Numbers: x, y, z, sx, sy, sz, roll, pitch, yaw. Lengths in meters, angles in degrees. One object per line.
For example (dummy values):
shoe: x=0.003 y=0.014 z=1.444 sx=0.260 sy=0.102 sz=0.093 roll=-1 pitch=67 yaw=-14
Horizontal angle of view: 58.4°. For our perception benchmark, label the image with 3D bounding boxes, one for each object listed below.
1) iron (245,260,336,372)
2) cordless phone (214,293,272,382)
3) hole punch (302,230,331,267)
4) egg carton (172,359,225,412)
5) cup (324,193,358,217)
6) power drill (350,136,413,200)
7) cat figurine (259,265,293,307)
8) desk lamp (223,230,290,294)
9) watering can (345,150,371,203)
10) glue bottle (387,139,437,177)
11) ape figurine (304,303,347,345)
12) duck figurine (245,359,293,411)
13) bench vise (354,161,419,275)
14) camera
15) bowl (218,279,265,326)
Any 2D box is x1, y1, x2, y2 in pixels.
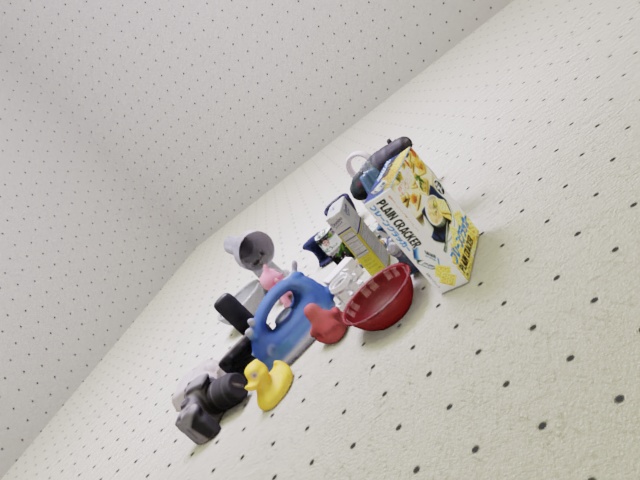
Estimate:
iron: x=-0.082 y=0.173 z=1.252 sx=0.259 sy=0.141 sz=0.118 roll=-48 pitch=15 yaw=-24
cordless phone: x=-0.198 y=0.222 z=1.327 sx=0.148 sy=0.185 sz=0.094 roll=-45 pitch=14 yaw=-12
hole punch: x=0.015 y=0.006 z=1.600 sx=0.108 sy=0.091 sz=0.101 roll=-36 pitch=15 yaw=24
egg carton: x=-0.297 y=0.363 z=1.413 sx=0.150 sy=0.069 sz=0.107 roll=-37 pitch=15 yaw=18
cup: x=0.070 y=-0.077 z=1.693 sx=0.092 sy=0.095 sz=0.117 roll=-43 pitch=14 yaw=-3
power drill: x=0.176 y=-0.112 z=1.272 sx=0.229 sy=0.208 sz=0.076 roll=-23 pitch=24 yaw=53
cat figurine: x=-0.119 y=0.119 z=1.566 sx=0.067 sy=0.118 sz=0.127 roll=-45 pitch=14 yaw=-11
desk lamp: x=-0.193 y=0.067 z=1.725 sx=0.118 sy=0.214 sz=0.202 roll=-48 pitch=15 yaw=-22
watering can: x=0.146 y=-0.161 z=1.530 sx=0.100 sy=0.194 sz=0.173 roll=-35 pitch=16 yaw=26
glue bottle: x=0.225 y=-0.188 z=1.441 sx=0.078 sy=0.173 sz=0.037 roll=-50 pitch=16 yaw=-29
ape figurine: x=0.005 y=0.162 z=1.151 sx=0.078 sy=0.092 sz=0.076 roll=-40 pitch=14 yaw=7
duck figurine: x=-0.109 y=0.273 z=1.137 sx=0.077 sy=0.086 sz=0.105 roll=-28 pitch=20 yaw=44
bench vise: x=0.155 y=-0.055 z=1.132 sx=0.121 sy=0.220 sz=0.207 roll=-39 pitch=14 yaw=12
camera: x=-0.231 y=0.342 z=1.232 sx=0.136 sy=0.101 sz=0.143 roll=-33 pitch=16 yaw=31
bowl: x=-0.217 y=0.198 z=1.685 sx=0.167 sy=0.075 sz=0.167 roll=-39 pitch=14 yaw=12
